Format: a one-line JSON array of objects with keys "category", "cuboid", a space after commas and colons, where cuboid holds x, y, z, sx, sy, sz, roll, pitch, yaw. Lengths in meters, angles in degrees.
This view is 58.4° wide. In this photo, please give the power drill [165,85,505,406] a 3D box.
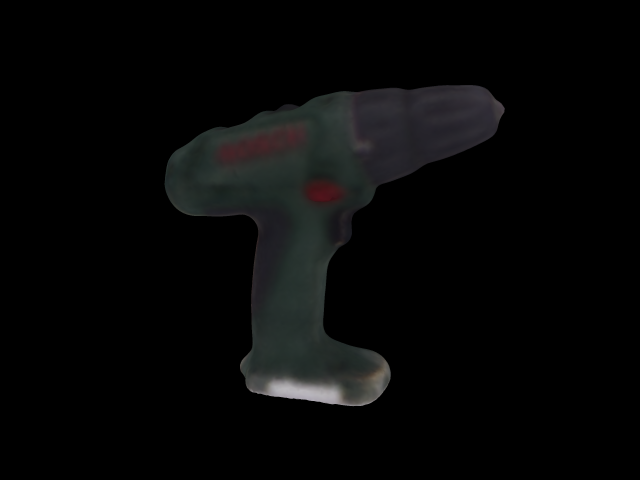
[{"category": "power drill", "cuboid": [0.004, 0.001, 0.400, 0.229, 0.208, 0.076, 3, 11, 16]}]
